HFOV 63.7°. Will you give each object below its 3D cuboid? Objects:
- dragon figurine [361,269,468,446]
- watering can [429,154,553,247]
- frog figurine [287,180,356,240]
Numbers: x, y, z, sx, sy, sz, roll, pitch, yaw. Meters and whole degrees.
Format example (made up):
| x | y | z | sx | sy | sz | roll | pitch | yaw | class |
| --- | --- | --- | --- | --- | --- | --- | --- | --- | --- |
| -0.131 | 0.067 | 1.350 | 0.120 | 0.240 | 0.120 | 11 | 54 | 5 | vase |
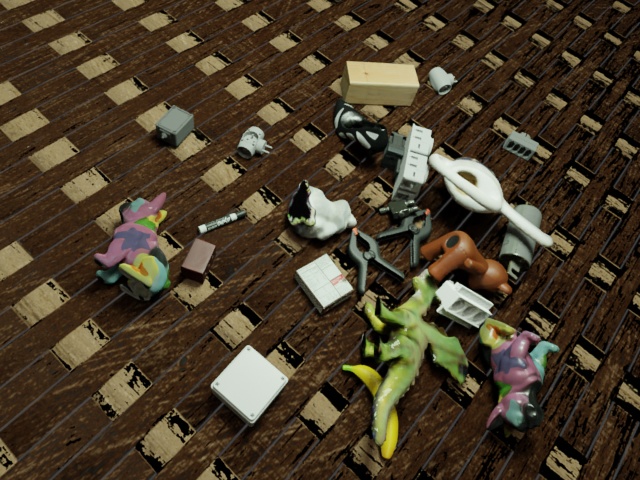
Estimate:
| x | y | z | sx | sy | sz | roll | pitch | yaw | class |
| --- | --- | --- | --- | --- | --- | --- | --- | --- | --- |
| 0.209 | 0.234 | 1.076 | 0.242 | 0.119 | 0.420 | 15 | 50 | -13 | dragon figurine |
| 0.418 | -0.110 | 1.291 | 0.348 | 0.102 | 0.227 | 37 | 22 | 4 | watering can |
| 0.004 | -0.063 | 1.248 | 0.158 | 0.121 | 0.140 | 14 | 38 | -45 | frog figurine |
